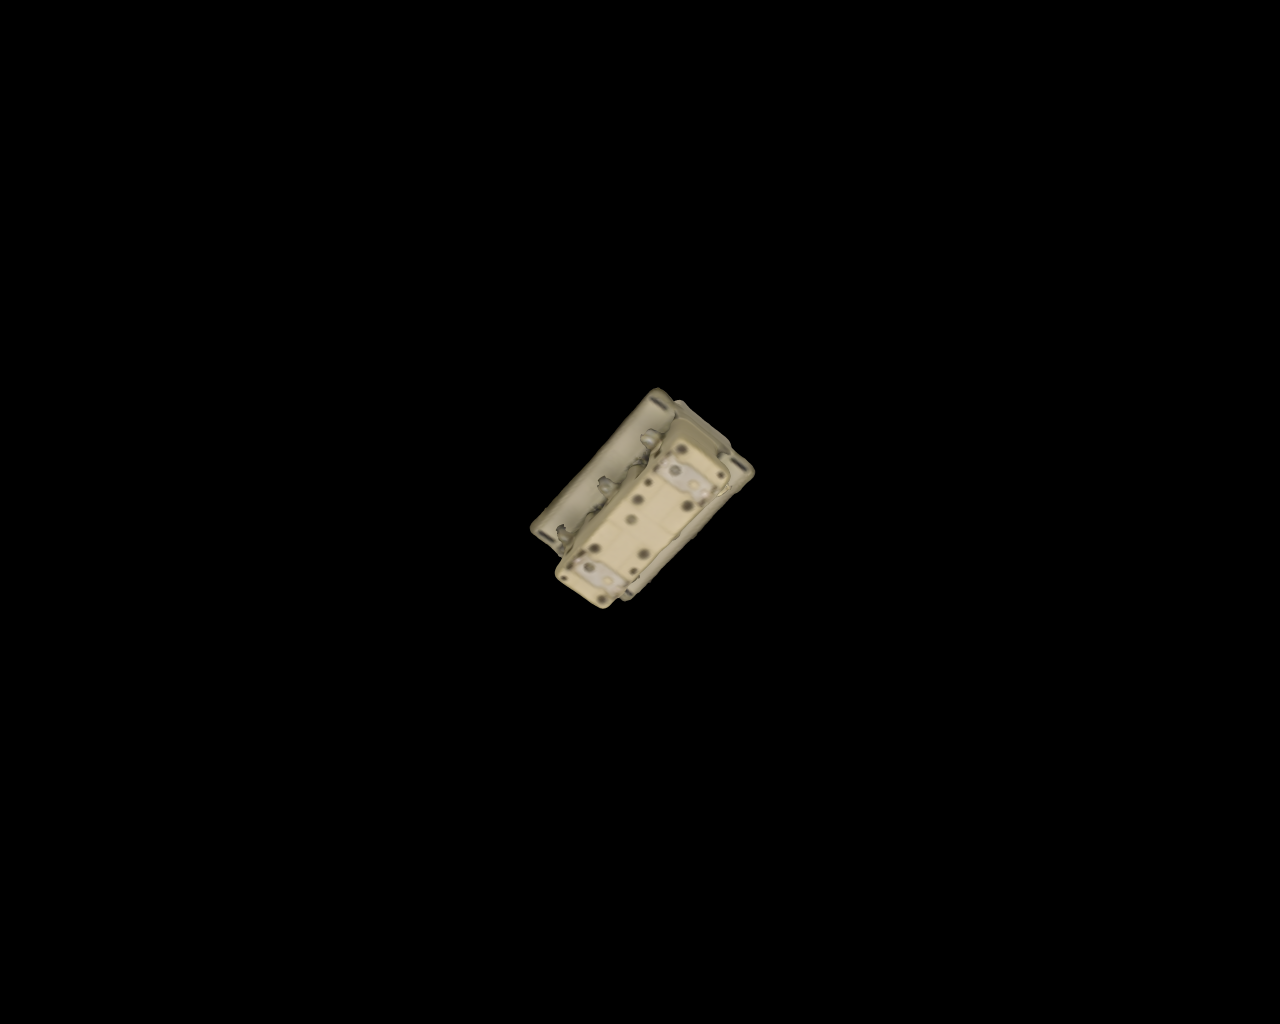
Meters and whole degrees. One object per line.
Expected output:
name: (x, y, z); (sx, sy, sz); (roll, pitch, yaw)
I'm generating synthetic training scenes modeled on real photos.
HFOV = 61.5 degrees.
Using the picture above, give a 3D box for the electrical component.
electrical component: (0.001, -0.003, 0.650); (0.078, 0.121, 0.063); (38, 20, -16)
